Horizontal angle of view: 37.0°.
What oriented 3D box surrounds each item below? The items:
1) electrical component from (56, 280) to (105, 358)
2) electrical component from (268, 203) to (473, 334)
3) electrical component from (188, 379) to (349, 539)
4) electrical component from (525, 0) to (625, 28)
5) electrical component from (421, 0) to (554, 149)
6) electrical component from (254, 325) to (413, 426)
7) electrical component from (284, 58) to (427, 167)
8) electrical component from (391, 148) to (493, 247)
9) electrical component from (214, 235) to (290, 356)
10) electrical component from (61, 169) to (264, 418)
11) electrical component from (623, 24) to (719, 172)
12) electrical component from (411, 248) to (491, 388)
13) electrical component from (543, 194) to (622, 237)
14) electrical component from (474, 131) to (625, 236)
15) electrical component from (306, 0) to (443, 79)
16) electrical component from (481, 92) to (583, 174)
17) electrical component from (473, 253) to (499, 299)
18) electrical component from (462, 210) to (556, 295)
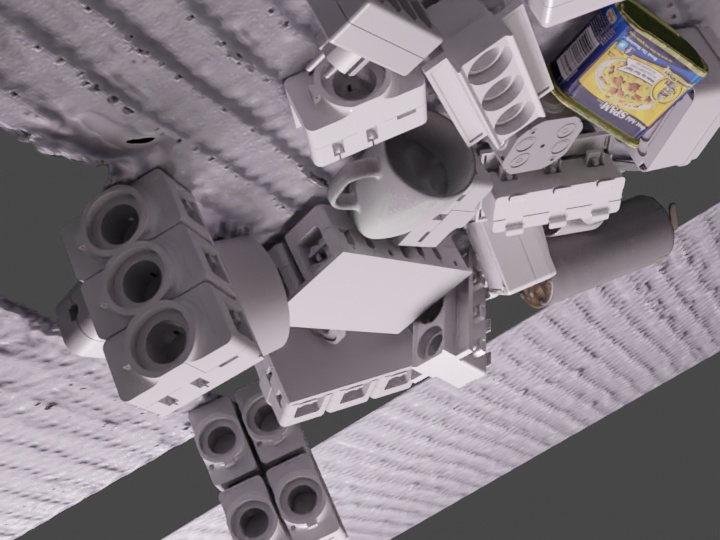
[{"bbox_3d":[-0.188,0.035,0.872,0.095,0.053,0.059,11,136,-47],"label":"electrical component"},{"bbox_3d":[0.000,0.000,0.977,0.105,0.060,0.186,-42,150,29],"label":"electrical component"},{"bbox_3d":[-0.100,0.217,1.142,0.105,0.186,0.060,-25,154,-3],"label":"electrical component"},{"bbox_3d":[0.141,-0.207,0.720,0.096,0.061,0.061,-22,154,-10],"label":"electrical component"},{"bbox_3d":[0.088,-0.147,0.778,0.079,0.063,0.121,-35,154,6],"label":"electrical component"},{"bbox_3d":[-0.024,0.090,1.088,0.150,0.089,0.061,-15,152,-23],"label":"electrical component"},{"bbox_3d":[-0.002,-0.122,0.760,0.089,0.050,0.055,-24,154,-6],"label":"electrical component"},{"bbox_3d":[0.066,-0.064,0.930,0.056,0.050,0.089,1,143,-42],"label":"electrical component"},{"bbox_3d":[-0.098,0.023,0.883,0.060,0.108,0.108,-19,154,-29],"label":"electrical component"},{"bbox_3d":[-0.145,0.015,0.767,0.089,0.150,0.062,-30,155,8],"label":"electrical component"},{"bbox_3d":[0.274,-0.148,0.935,0.057,0.078,0.113,-13,151,-21],"label":"electrical component"},{"bbox_3d":[0.091,0.049,1.059,0.063,0.121,0.079,30,136,-29],"label":"electrical component"},{"bbox_3d":[0.217,-0.062,1.050,0.079,0.044,0.077,-18,174,43],"label":"electrical component"},{"bbox_3d":[0.167,-0.075,0.954,0.121,0.063,0.078,-10,135,-10],"label":"electrical component"},{"bbox_3d":[-0.004,-0.153,0.704,0.076,0.047,0.083,-40,151,26],"label":"electrical component"},{"bbox_3d":[0.140,-0.121,0.891,0.080,0.051,0.080,-21,154,-11],"label":"electrical component"},{"bbox_3d":[0.130,0.001,1.121,0.040,0.040,0.078,-26,154,0],"label":"electrical component"},{"bbox_3d":[0.141,-0.030,1.022,0.061,0.096,0.062,-22,-177,-9],"label":"electrical component"}]
